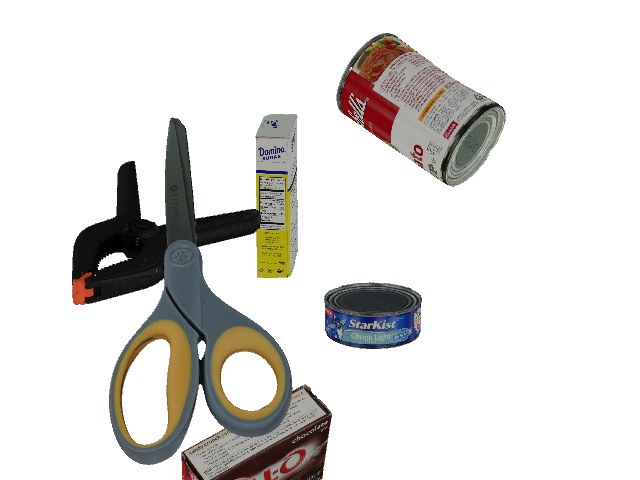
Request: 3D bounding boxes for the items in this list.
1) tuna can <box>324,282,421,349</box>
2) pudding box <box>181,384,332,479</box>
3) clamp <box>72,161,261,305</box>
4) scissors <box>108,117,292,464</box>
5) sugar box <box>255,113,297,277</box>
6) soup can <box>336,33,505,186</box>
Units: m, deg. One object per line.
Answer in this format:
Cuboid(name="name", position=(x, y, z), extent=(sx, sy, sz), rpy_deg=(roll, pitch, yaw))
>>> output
Cuboid(name="tuna can", position=(0.046, 0.066, 0.938), extent=(0.086, 0.034, 0.086), rpy_deg=(0, 15, 0))
Cuboid(name="pudding box", position=(-0.048, 0.167, 0.793), extent=(0.113, 0.090, 0.039), rpy_deg=(-27, 56, -28))
Cuboid(name="clamp", position=(-0.179, -0.007, 1.033), extent=(0.165, 0.036, 0.209), rpy_deg=(25, 39, 22))
Cuboid(name="scissors", position=(-0.052, 0.019, 0.542), extent=(0.096, 0.201, 0.016), rpy_deg=(7, -33, 6))
Cuboid(name="sugar box", position=(-0.052, -0.053, 1.259), extent=(0.048, 0.176, 0.093), rpy_deg=(0, 23, 5))
Cuboid(name="soup can", position=(0.071, -0.093, 0.757), extent=(0.102, 0.068, 0.068), rpy_deg=(38, 18, 25))
